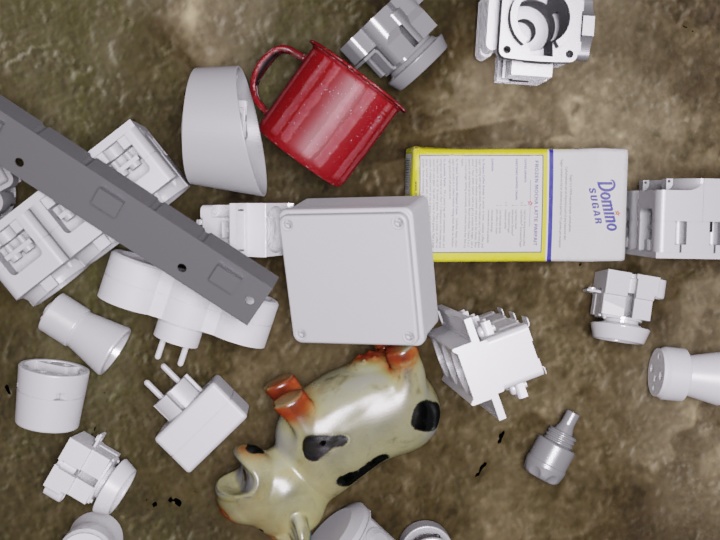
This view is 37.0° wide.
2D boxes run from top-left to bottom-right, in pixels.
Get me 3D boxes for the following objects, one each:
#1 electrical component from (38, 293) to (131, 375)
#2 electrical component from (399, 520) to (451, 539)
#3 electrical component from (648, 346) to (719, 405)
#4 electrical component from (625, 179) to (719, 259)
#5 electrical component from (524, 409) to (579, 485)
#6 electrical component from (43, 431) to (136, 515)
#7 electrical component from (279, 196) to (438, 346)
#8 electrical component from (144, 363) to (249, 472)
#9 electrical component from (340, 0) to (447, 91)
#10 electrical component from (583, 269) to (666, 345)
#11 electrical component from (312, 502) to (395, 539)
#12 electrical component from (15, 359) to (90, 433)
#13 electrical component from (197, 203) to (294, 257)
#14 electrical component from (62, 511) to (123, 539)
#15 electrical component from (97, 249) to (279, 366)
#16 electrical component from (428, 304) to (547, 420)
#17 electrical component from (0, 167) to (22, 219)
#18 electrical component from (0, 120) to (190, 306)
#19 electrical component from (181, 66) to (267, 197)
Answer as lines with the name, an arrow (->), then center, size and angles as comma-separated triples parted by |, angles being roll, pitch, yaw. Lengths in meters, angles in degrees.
electrical component -> -0.223, 0.048, 0.862 | 0.065, 0.044, 0.044 | 33, 91, 0
electrical component -> 0.056, 0.233, 0.883 | 0.045, 0.055, 0.045 | 0, 93, -4
electrical component -> 0.273, 0.088, 0.893 | 0.055, 0.045, 0.045 | 6, 93, -4
electrical component -> 0.310, -0.040, 0.857 | 0.186, 0.105, 0.060 | 1, 93, -4
electrical component -> 0.164, 0.145, 0.895 | 0.035, 0.035, 0.061 | 28, 90, -5
electrical component -> -0.215, 0.165, 0.867 | 0.055, 0.048, 0.066 | 30, 91, 3
electrical component -> 0.000, 0.000, 0.838 | 0.109, 0.056, 0.108 | 0, 107, 21
electrical component -> -0.140, 0.110, 0.867 | 0.066, 0.047, 0.076 | -44, 95, 0
electrical component -> 0.031, -0.180, 0.853 | 0.057, 0.058, 0.078 | 46, 70, -8
electrical component -> 0.217, 0.031, 0.886 | 0.066, 0.048, 0.055 | 9, 85, -4
electrical component -> -0.010, 0.232, 0.868 | 0.051, 0.080, 0.080 | 44, 90, -10
electrical component -> -0.247, 0.100, 0.857 | 0.055, 0.055, 0.047 | 9, 97, -4
electrical component -> -0.090, -0.032, 0.849 | 0.064, 0.081, 0.042 | 1, 93, 25
electrical component -> -0.217, 0.223, 0.865 | 0.045, 0.055, 0.045 | 0, 93, -4
electrical component -> -0.142, 0.039, 0.857 | 0.138, 0.052, 0.073 | 18, 94, -9
electrical component -> 0.097, 0.065, 0.842 | 0.063, 0.121, 0.078 | -20, 95, -5
electrical component -> -0.303, -0.061, 0.841 | 0.078, 0.057, 0.058 | -29, 95, -1
electrical component -> -0.211, -0.043, 0.832 | 0.150, 0.089, 0.061 | -38, 95, -1
electrical component -> -0.103, -0.108, 0.832 | 0.064, 0.099, 0.099 | 4, 93, 2
